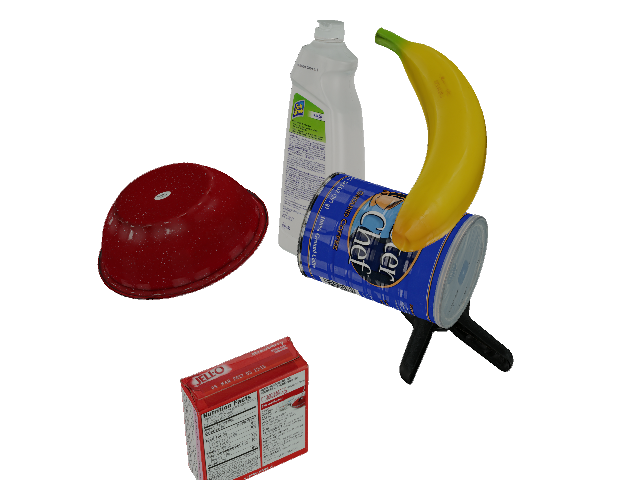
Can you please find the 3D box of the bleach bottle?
[{"bbox_3d":[0.008,-0.105,1.133,0.103,0.251,0.067,20,24,40],"label":"bleach bottle"}]

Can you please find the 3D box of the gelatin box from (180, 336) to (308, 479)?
[{"bbox_3d":[-0.045,0.107,0.650,0.073,0.089,0.030,-20,47,-21],"label":"gelatin box"}]

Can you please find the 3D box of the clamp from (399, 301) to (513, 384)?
[{"bbox_3d":[0.139,0.085,1.156,0.120,0.171,0.039,4,-44,-7],"label":"clamp"}]

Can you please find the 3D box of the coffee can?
[{"bbox_3d":[0.065,0.007,0.951,0.140,0.103,0.102,19,8,23],"label":"coffee can"}]

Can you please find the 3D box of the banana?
[{"bbox_3d":[0.073,-0.065,0.685,0.069,0.198,0.037,0,-43,-3],"label":"banana"}]

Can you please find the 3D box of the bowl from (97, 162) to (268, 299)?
[{"bbox_3d":[-0.131,-0.020,0.945,0.162,0.055,0.162,-12,37,9],"label":"bowl"}]
